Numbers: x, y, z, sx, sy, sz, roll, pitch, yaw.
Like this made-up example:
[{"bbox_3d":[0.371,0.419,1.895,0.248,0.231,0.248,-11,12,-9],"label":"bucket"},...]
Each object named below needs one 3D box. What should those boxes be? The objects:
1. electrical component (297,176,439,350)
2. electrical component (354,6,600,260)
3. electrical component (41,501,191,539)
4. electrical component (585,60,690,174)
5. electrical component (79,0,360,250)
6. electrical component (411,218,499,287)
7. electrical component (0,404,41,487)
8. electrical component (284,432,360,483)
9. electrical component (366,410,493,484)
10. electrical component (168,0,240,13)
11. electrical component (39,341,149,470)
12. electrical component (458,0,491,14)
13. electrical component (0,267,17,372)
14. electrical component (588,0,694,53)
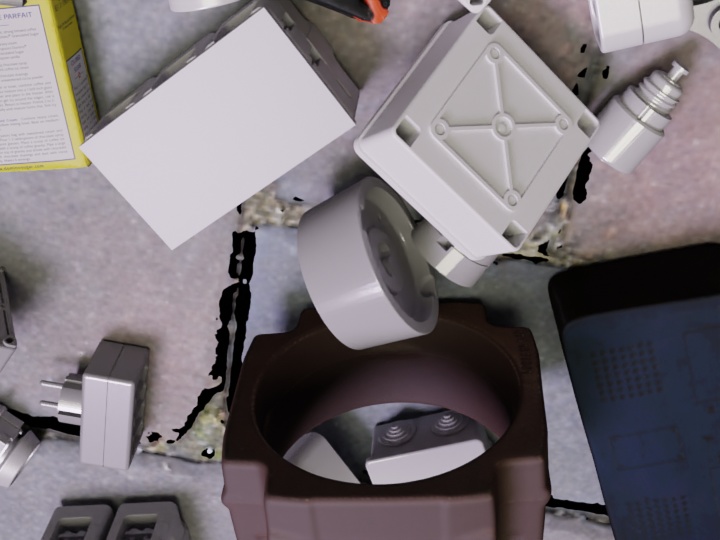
[{"bbox_3d":[0.000,0.000,0.702,0.060,0.108,0.108,-21,115,22],"label":"electrical component"},{"bbox_3d":[0.071,-0.081,0.646,0.109,0.056,0.108,42,70,-17],"label":"electrical component"},{"bbox_3d":[-0.189,0.281,0.897,0.105,0.060,0.186,-4,119,7],"label":"electrical component"},{"bbox_3d":[0.174,-0.096,0.669,0.040,0.040,0.078,32,116,-13],"label":"electrical component"},{"bbox_3d":[-0.086,-0.096,0.678,0.150,0.061,0.089,-32,112,20],"label":"electrical component"},{"bbox_3d":[0.070,-0.024,0.710,0.055,0.055,0.047,35,112,-14],"label":"electrical component"},{"bbox_3d":[-0.283,0.136,0.834,0.055,0.048,0.066,35,116,-5],"label":"electrical component"},{"bbox_3d":[-0.036,0.186,0.808,0.113,0.057,0.078,53,140,-9],"label":"electrical component"},{"bbox_3d":[0.060,0.155,0.813,0.100,0.048,0.099,-14,117,12],"label":"electrical component"},{"bbox_3d":[-0.091,-0.183,0.636,0.055,0.055,0.047,-9,115,9],"label":"electrical component"},{"bbox_3d":[-0.202,0.098,0.804,0.076,0.047,0.083,10,119,-1],"label":"electrical component"},{"bbox_3d":[0.073,-0.204,0.609,0.062,0.061,0.096,38,108,-15],"label":"electrical component"},{"bbox_3d":[-0.287,0.035,0.754,0.062,0.096,0.061,17,124,-39],"label":"electrical component"},{"bbox_3d":[0.159,-0.180,0.616,0.059,0.053,0.095,-11,117,11],"label":"electrical component"}]
